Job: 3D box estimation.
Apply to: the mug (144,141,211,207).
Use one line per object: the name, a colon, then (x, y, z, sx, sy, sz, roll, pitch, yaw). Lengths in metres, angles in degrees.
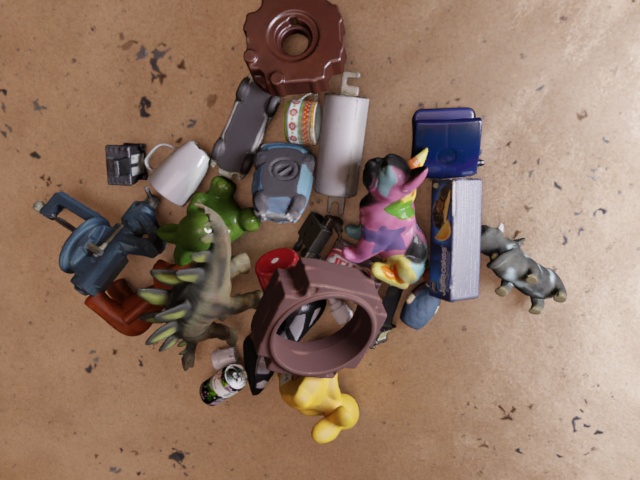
mug: (-0.256, -0.134, 0.976, 0.109, 0.081, 0.107, 43, 95, 2)

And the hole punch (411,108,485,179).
hole punch: (0.208, -0.156, 0.890, 0.142, 0.092, 0.115, -2, 108, 5)

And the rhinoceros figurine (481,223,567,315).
rhinoceros figurine: (0.339, 0.044, 0.914, 0.190, 0.112, 0.073, 34, 136, -14)

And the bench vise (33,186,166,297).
bench vise: (-0.415, -0.024, 0.991, 0.241, 0.129, 0.223, 30, 83, 9)

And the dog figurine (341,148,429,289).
dog figurine: (0.135, -0.042, 0.887, 0.191, 0.108, 0.219, 29, 126, -6)

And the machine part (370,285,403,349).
machine part: (0.126, 0.131, 0.991, 0.039, 0.084, 0.138, 23, 100, 29)

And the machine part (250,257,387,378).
machine part: (-0.004, 0.140, 0.922, 0.201, 0.087, 0.200, 13, 118, -25)

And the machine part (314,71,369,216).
machine part: (0.035, -0.162, 0.919, 0.079, 0.079, 0.243, 7, 107, 7)

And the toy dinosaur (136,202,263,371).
toy dinosaur: (-0.201, 0.097, 0.916, 0.105, 0.198, 0.470, 54, 137, 30)

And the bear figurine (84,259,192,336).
bear figurine: (-0.322, 0.091, 1.022, 0.196, 0.120, 0.132, -43, 92, 15)

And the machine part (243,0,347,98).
machine part: (-0.041, -0.320, 0.871, 0.179, 0.056, 0.179, -1, 83, 5)

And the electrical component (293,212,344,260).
electrical component: (-0.002, -0.004, 0.973, 0.045, 0.078, 0.102, 19, 109, -33)

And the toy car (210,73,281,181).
toy car: (-0.129, -0.200, 0.946, 0.073, 0.056, 0.201, 25, 109, -6)

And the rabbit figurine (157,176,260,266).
rabbit figurine: (-0.209, -0.029, 0.943, 0.159, 0.170, 0.121, -28, 98, 14)

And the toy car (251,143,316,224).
toy car: (-0.063, -0.086, 0.937, 0.109, 0.162, 0.102, 2, 149, 1)

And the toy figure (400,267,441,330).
toy figure: (0.200, 0.089, 0.972, 0.058, 0.064, 0.154, 40, 106, 36)

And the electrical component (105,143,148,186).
electrical component: (-0.355, -0.134, 0.965, 0.048, 0.119, 0.074, 3, 108, 7)

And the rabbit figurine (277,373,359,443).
rabbit figurine: (0.016, 0.303, 1.024, 0.122, 0.162, 0.173, -42, 113, 5)

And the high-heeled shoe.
high-heeled shoe: (-0.070, 0.204, 1.056, 0.145, 0.086, 0.248, -7, 128, -22)

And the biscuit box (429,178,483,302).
biscuit box: (0.224, -0.001, 0.890, 0.063, 0.059, 0.202, -4, 98, -26)
